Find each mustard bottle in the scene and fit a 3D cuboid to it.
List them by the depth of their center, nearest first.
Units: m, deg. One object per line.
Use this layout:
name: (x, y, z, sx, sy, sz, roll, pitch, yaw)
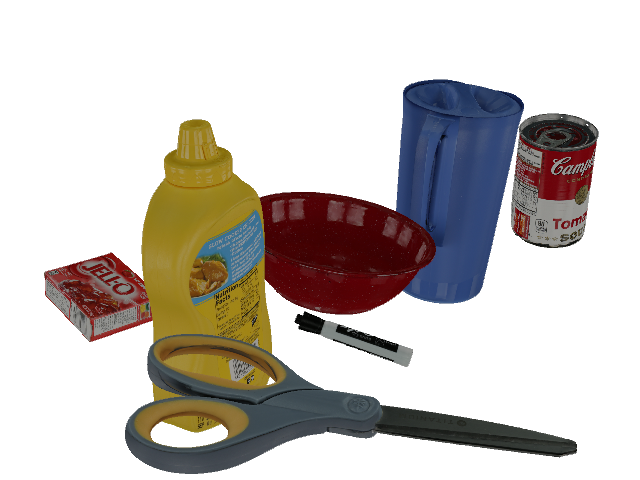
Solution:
mustard bottle: (-0.071, 0.018, 0.668, 0.058, 0.192, 0.096, 14, 30, 29)

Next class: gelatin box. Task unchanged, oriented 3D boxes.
gelatin box: (-0.201, 0.050, 0.982, 0.073, 0.030, 0.089, -18, 39, -36)

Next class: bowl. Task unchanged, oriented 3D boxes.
bowl: (0.009, 0.015, 0.866, 0.162, 0.055, 0.162, 8, 23, -4)

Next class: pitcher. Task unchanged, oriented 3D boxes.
pitcher: (0.143, -0.051, 1.213, 0.149, 0.243, 0.145, -5, 27, -20)

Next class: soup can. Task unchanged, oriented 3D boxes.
soup can: (0.207, -0.053, 0.953, 0.068, 0.102, 0.068, -1, 32, 0)

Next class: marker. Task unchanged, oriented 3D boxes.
marker: (0.032, 0.097, 1.063, 0.121, 0.020, 0.020, 19, 1, 2)

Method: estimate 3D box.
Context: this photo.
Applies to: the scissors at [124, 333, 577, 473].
scissors: (0.002, 0.086, 0.469, 0.202, 0.016, 0.096, 16, 34, 22)
